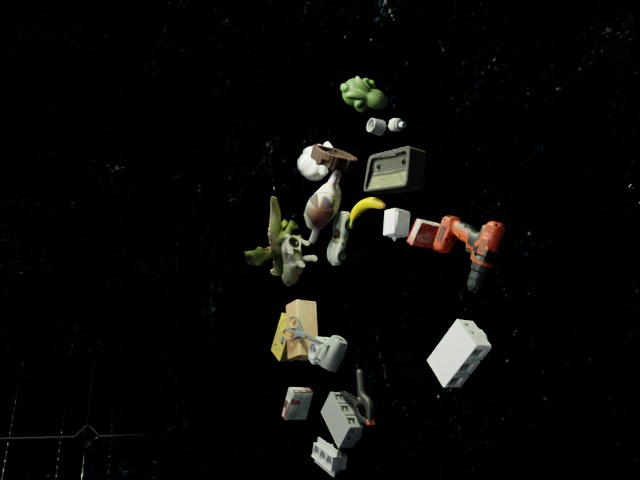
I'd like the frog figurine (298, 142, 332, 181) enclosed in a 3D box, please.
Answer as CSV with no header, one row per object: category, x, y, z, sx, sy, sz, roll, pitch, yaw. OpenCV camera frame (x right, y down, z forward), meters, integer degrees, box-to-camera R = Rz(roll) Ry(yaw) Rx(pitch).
frog figurine,-0.009,-0.316,2.072,0.157,0.124,0.137,-28,89,43

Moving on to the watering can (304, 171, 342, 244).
watering can,0.006,-0.097,1.934,0.228,0.104,0.342,-54,-14,-65

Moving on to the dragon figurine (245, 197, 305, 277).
dragon figurine,-0.199,0.016,2.096,0.244,0.402,0.124,-42,47,-12
